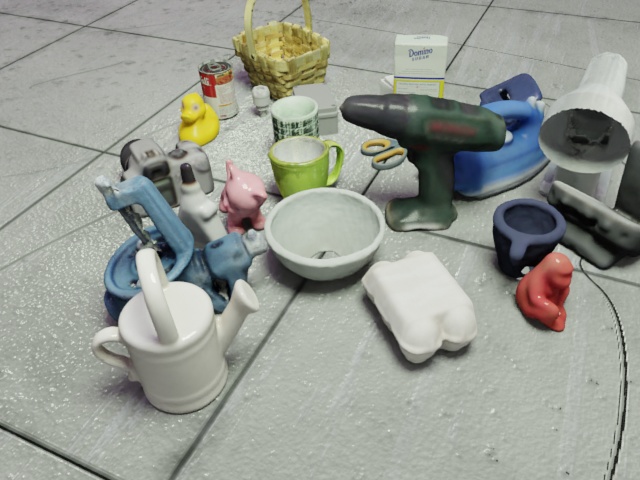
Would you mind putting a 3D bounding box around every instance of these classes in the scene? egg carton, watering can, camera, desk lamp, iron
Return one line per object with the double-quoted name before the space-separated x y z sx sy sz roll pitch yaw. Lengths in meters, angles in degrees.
"egg carton" 0.123 0.079 0.712 0.107 0.069 0.150 -16 43 -15
"watering can" -0.156 0.088 0.621 0.173 0.194 0.100 -29 47 -27
"camera" -0.268 -0.127 0.947 0.143 0.101 0.136 -24 45 -22
"desk lamp" 0.397 -0.155 0.857 0.117 0.214 0.203 17 45 22
"iron" 0.293 -0.170 0.935 0.259 0.141 0.118 -20 44 -19

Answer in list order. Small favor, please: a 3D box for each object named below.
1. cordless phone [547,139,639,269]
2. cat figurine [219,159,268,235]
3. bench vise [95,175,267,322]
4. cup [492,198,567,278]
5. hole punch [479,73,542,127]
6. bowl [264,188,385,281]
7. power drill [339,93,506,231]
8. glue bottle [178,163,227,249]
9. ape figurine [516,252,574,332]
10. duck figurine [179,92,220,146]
"cordless phone" 0.392 -0.069 0.779 0.094 0.185 0.147 -29 47 -27
"cat figurine" -0.119 -0.073 0.864 0.067 0.118 0.127 -16 43 -15
"bench vise" -0.180 -0.003 0.708 0.208 0.220 0.121 -23 45 -22
"cup" 0.267 0.014 0.760 0.091 0.095 0.118 17 44 21
"hole punch" 0.349 -0.252 1.065 0.101 0.091 0.108 -3 41 0
"bowl" 0.007 0.003 0.802 0.167 0.075 0.167 -1 41 2
"power drill" 0.144 -0.115 0.828 0.229 0.209 0.075 -3 41 -1
"glue bottle" -0.164 -0.030 0.774 0.078 0.173 0.037 15 44 20
"ape figurine" 0.287 0.056 0.712 0.078 0.092 0.076 -29 47 -27
"duck figurine" -0.234 -0.238 1.085 0.077 0.086 0.104 8 42 12
